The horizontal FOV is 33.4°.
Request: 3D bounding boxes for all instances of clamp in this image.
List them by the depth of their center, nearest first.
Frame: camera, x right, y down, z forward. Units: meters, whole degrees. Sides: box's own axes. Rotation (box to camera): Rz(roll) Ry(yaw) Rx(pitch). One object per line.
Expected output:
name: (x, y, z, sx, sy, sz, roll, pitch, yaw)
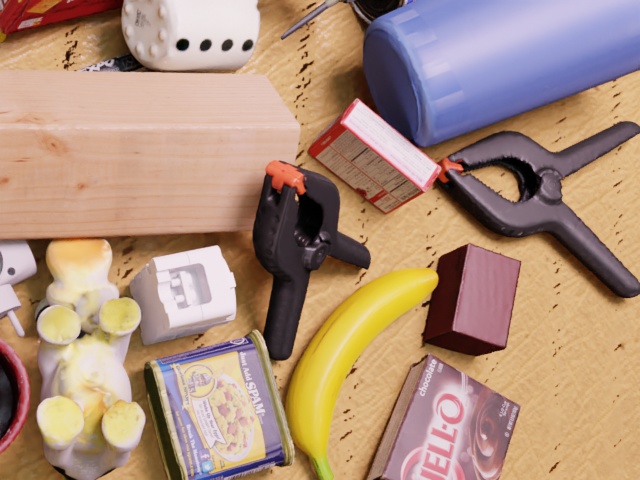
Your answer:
clamp: (-0.005, 0.001, 0.788, 0.039, 0.171, 0.120, 25, 51, 24)
clamp: (0.198, -0.052, 0.931, 0.209, 0.036, 0.164, 17, 70, -16)

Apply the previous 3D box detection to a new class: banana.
banana: (0.025, 0.087, 0.831, 0.069, 0.037, 0.197, 45, 65, -30)

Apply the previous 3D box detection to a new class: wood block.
wood block: (-0.129, -0.062, 0.761, 0.205, 0.090, 0.091, -3, 35, -22)

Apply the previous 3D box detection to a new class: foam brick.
foam brick: (0.124, 0.050, 0.867, 0.051, 0.053, 0.078, 20, 71, -16)

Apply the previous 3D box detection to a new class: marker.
marker: (-0.172, -0.125, 0.817, 0.121, 0.020, 0.020, -25, 86, -24)

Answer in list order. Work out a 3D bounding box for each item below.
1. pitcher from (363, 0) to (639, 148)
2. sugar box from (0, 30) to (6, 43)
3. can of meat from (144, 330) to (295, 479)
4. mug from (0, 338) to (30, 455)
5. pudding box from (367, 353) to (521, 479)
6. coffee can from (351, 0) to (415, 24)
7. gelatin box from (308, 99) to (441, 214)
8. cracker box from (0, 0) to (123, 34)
pitcher: (0.161, -0.160, 0.869, 0.242, 0.145, 0.149, -24, 114, -15)
sugar box: (-0.316, -0.196, 0.765, 0.176, 0.048, 0.093, 49, 61, -1)
can of meat: (-0.075, 0.125, 0.769, 0.083, 0.058, 0.102, -13, 81, -21)
mug: (-0.236, 0.117, 0.695, 0.093, 0.082, 0.117, -22, 85, -24)
pudding box: (0.097, 0.159, 0.828, 0.090, 0.039, 0.113, 31, 58, -10)
coffee can: (0.099, -0.248, 0.907, 0.140, 0.103, 0.103, -22, 85, -24)
gelatin box: (0.043, -0.065, 0.854, 0.089, 0.073, 0.030, 38, 66, -8)
cracker box: (-0.204, -0.276, 0.794, 0.163, 0.072, 0.214, -26, 86, -42)
